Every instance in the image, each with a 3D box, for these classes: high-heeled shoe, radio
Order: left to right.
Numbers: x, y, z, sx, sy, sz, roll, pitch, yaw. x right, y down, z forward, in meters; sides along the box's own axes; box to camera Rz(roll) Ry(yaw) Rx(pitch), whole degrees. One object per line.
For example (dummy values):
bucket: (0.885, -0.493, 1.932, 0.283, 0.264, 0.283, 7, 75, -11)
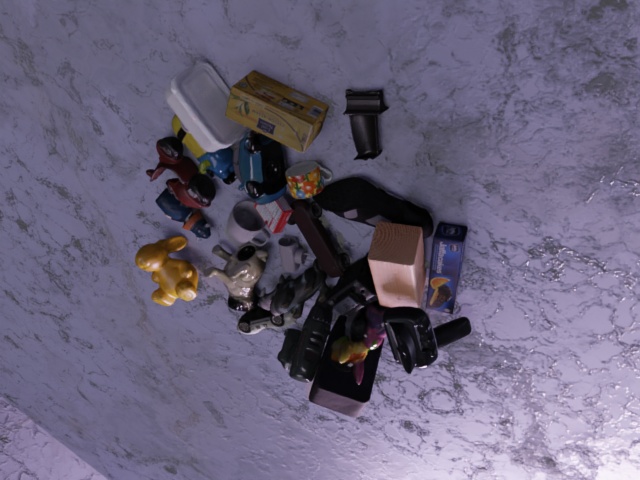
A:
radio: (0.068, 0.298, 1.286, 0.131, 0.230, 0.073, 22, 132, 1)
high-heeled shoe: (0.112, -0.057, 1.117, 0.249, 0.086, 0.145, 12, 162, 38)

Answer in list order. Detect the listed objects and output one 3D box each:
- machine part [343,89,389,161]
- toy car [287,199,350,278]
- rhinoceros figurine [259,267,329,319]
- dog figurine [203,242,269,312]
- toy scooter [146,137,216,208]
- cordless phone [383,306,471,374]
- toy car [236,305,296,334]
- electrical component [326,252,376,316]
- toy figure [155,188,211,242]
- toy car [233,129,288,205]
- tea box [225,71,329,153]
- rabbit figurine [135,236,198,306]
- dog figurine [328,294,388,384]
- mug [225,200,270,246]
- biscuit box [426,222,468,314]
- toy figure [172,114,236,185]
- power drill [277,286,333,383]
machine part: (0.088, -0.214, 1.010, 0.084, 0.039, 0.138, 4, 125, 15)
toy car: (-0.002, -0.004, 1.202, 0.089, 0.053, 0.202, -17, 113, 39)
rhinoceros figurine: (-0.068, 0.125, 1.297, 0.190, 0.112, 0.073, -30, 138, 25)
dog figurine: (-0.175, 0.099, 1.345, 0.173, 0.121, 0.190, -3, 138, 30)
toy scooter: (-0.330, -0.141, 1.234, 0.135, 0.075, 0.183, -21, 111, 35)
cordless phone: (0.235, 0.187, 1.138, 0.184, 0.089, 0.146, -22, 115, -9)
toy car: (-0.137, 0.201, 1.406, 0.202, 0.073, 0.056, -17, 116, 34)
electrical component: (0.077, 0.105, 1.195, 0.058, 0.134, 0.115, 39, 129, -8)
toy figure: (-0.325, -0.062, 1.304, 0.154, 0.058, 0.064, 41, 137, -15)
toy car: (-0.133, -0.158, 1.114, 0.103, 0.109, 0.161, 14, 123, 37)
tea box: (-0.081, -0.245, 1.023, 0.170, 0.098, 0.068, 27, 131, 6)
rabbit figurine: (-0.388, 0.062, 1.361, 0.122, 0.162, 0.173, -11, 142, 33)
dog figurine: (0.113, 0.209, 1.203, 0.192, 0.219, 0.108, -19, 119, 35)
mug: (-0.170, -0.026, 1.251, 0.109, 0.081, 0.107, 35, 144, -10)
biscuit box: (0.263, 0.061, 1.124, 0.063, 0.059, 0.202, 10, 128, 17)
toy figure: (-0.242, -0.199, 1.145, 0.089, 0.082, 0.180, -20, 118, 33)
power drill: (-0.031, 0.243, 1.343, 0.086, 0.232, 0.207, 24, 155, -17)
